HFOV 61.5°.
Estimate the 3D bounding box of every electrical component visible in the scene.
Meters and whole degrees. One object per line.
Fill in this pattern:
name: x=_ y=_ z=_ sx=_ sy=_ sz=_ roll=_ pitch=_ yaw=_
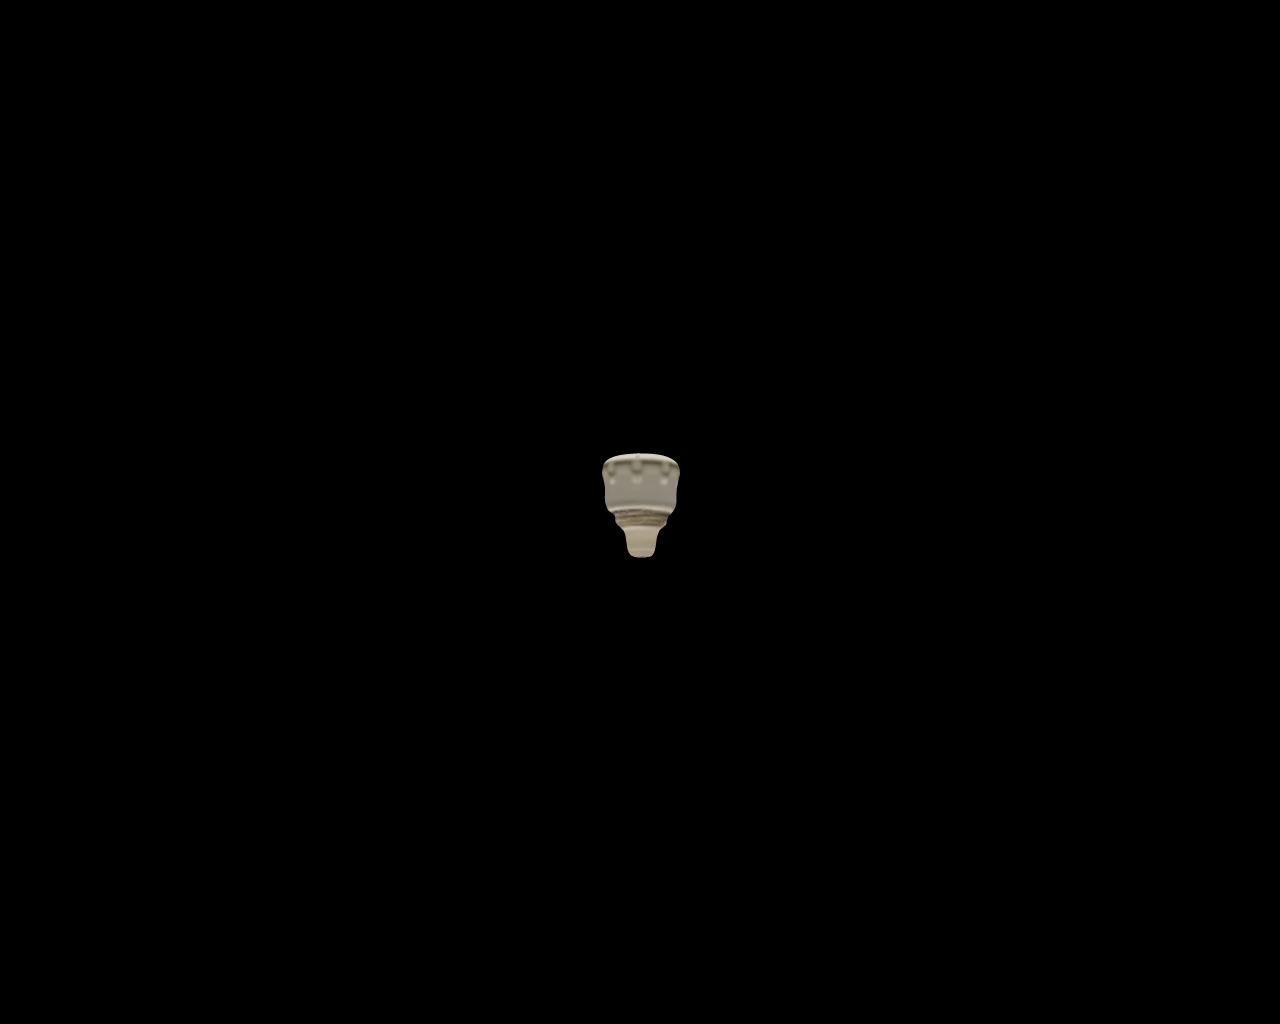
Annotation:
electrical component: x=0.001 y=-0.003 z=0.650 sx=0.048 sy=0.062 sz=0.048 roll=0 pitch=-7 yaw=0
